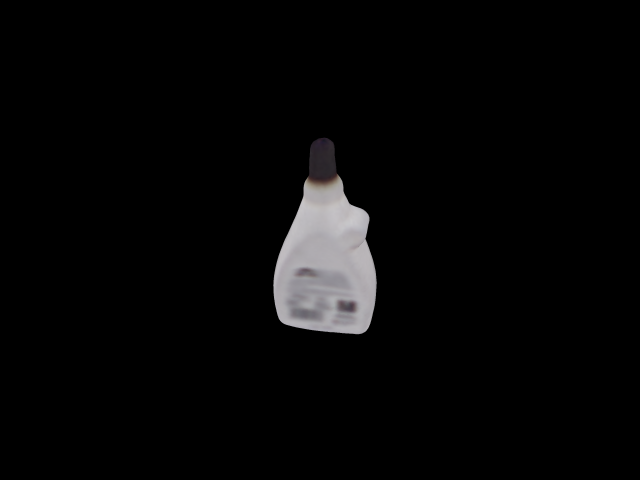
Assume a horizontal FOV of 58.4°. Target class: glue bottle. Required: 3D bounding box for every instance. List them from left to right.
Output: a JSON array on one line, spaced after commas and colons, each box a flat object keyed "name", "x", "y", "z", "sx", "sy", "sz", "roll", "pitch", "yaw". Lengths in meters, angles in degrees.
[{"name": "glue bottle", "x": 0.004, "y": 0.001, "z": 0.400, "sx": 0.078, "sy": 0.173, "sz": 0.037, "roll": 7, "pitch": 47, "yaw": 7}]
